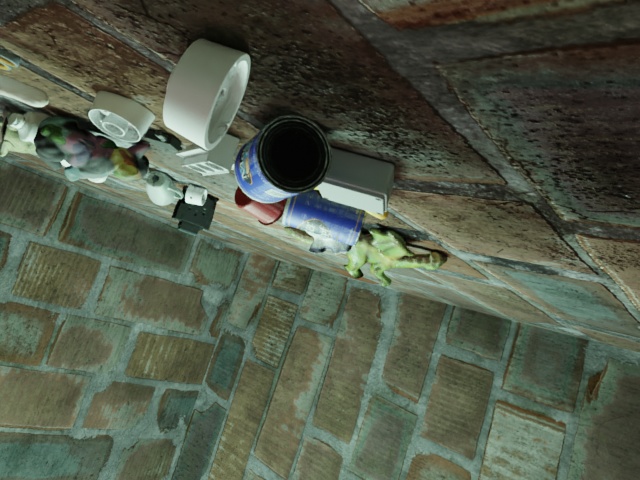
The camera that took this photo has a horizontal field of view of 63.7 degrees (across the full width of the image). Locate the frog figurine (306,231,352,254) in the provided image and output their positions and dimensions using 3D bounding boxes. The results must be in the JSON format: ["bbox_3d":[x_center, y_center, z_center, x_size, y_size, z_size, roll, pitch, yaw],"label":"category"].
[{"bbox_3d":[0.003,-0.054,1.073,0.138,0.124,0.156,25,151,52],"label":"frog figurine"}]

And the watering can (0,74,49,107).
[{"bbox_3d":[-0.584,-0.269,0.722,0.223,0.106,0.343,-4,152,43],"label":"watering can"}]

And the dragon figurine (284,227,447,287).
[{"bbox_3d":[0.126,0.008,1.298,0.409,0.124,0.239,18,155,-13],"label":"dragon figurine"}]
